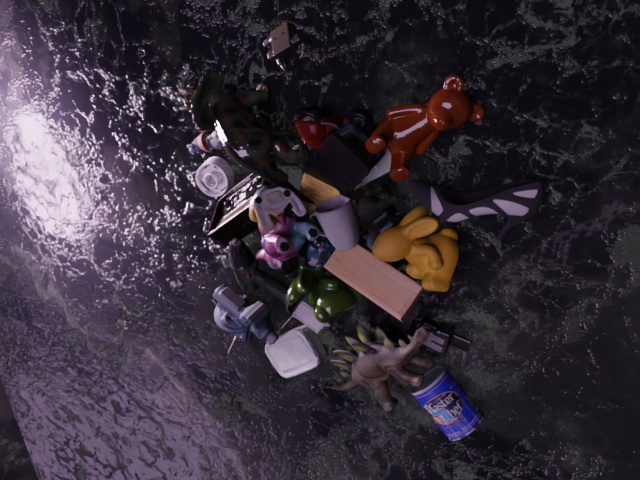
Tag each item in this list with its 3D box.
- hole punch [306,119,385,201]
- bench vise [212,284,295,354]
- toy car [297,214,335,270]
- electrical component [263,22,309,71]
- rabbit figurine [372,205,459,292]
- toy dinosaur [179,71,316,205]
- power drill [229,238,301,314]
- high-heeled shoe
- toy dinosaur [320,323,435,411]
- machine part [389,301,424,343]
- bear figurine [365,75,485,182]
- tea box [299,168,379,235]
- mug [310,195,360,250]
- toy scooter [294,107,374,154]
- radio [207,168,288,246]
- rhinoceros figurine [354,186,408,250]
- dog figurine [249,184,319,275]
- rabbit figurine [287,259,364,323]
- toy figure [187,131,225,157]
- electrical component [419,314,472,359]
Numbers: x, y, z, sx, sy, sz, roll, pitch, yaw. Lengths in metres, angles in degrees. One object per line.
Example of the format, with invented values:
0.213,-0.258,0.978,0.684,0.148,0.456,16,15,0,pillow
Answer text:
0.057,-0.169,1.101,0.142,0.092,0.116,42,139,-5,hole punch
-0.207,0.231,1.504,0.224,0.129,0.240,29,145,8,bench vise
-0.003,-0.004,1.265,0.162,0.103,0.109,-130,42,-51,toy car
-0.074,-0.421,1.166,0.102,0.045,0.078,-25,68,35,electrical component
0.196,0.016,1.104,0.173,0.122,0.162,13,115,-14,rabbit figurine
-0.168,-0.231,1.191,0.405,0.192,0.131,55,139,24,toy dinosaur
-0.141,0.097,1.375,0.207,0.086,0.232,24,153,6,power drill
0.300,-0.100,1.051,0.249,0.086,0.145,30,120,13,high-heeled shoe
0.130,0.311,1.316,0.199,0.105,0.471,40,138,7,toy dinosaur
0.197,0.192,1.273,0.084,0.039,0.138,22,120,17,machine part
0.204,-0.215,1.033,0.196,0.132,0.120,-18,126,41,bear figurine
0.037,-0.087,1.229,0.170,0.068,0.098,31,124,18,tea box
0.034,-0.030,1.162,0.110,0.081,0.107,-13,113,27,mug
0.029,-0.219,1.173,0.184,0.075,0.135,10,117,24,toy scooter
-0.177,-0.087,1.318,0.073,0.131,0.230,33,136,-32,radio
0.138,-0.028,1.153,0.073,0.112,0.190,37,168,43,rhinoceros figurine
-0.100,-0.016,1.211,0.191,0.108,0.219,59,158,0,dog figurine
-0.006,0.115,1.313,0.170,0.159,0.121,60,139,15,rabbit figurine
-0.267,-0.247,1.355,0.155,0.058,0.064,-5,130,31,toy figure
0.281,0.229,1.231,0.119,0.048,0.074,26,124,22,electrical component
